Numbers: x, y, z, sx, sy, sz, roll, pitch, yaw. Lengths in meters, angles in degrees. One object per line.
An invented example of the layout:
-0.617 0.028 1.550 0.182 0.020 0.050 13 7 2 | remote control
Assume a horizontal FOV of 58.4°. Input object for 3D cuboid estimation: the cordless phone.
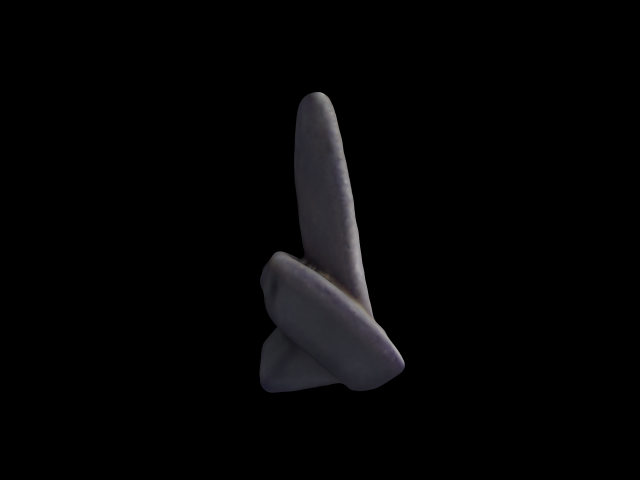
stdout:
0.004 0.001 0.400 0.094 0.185 0.147 0 0 -8 | cordless phone
